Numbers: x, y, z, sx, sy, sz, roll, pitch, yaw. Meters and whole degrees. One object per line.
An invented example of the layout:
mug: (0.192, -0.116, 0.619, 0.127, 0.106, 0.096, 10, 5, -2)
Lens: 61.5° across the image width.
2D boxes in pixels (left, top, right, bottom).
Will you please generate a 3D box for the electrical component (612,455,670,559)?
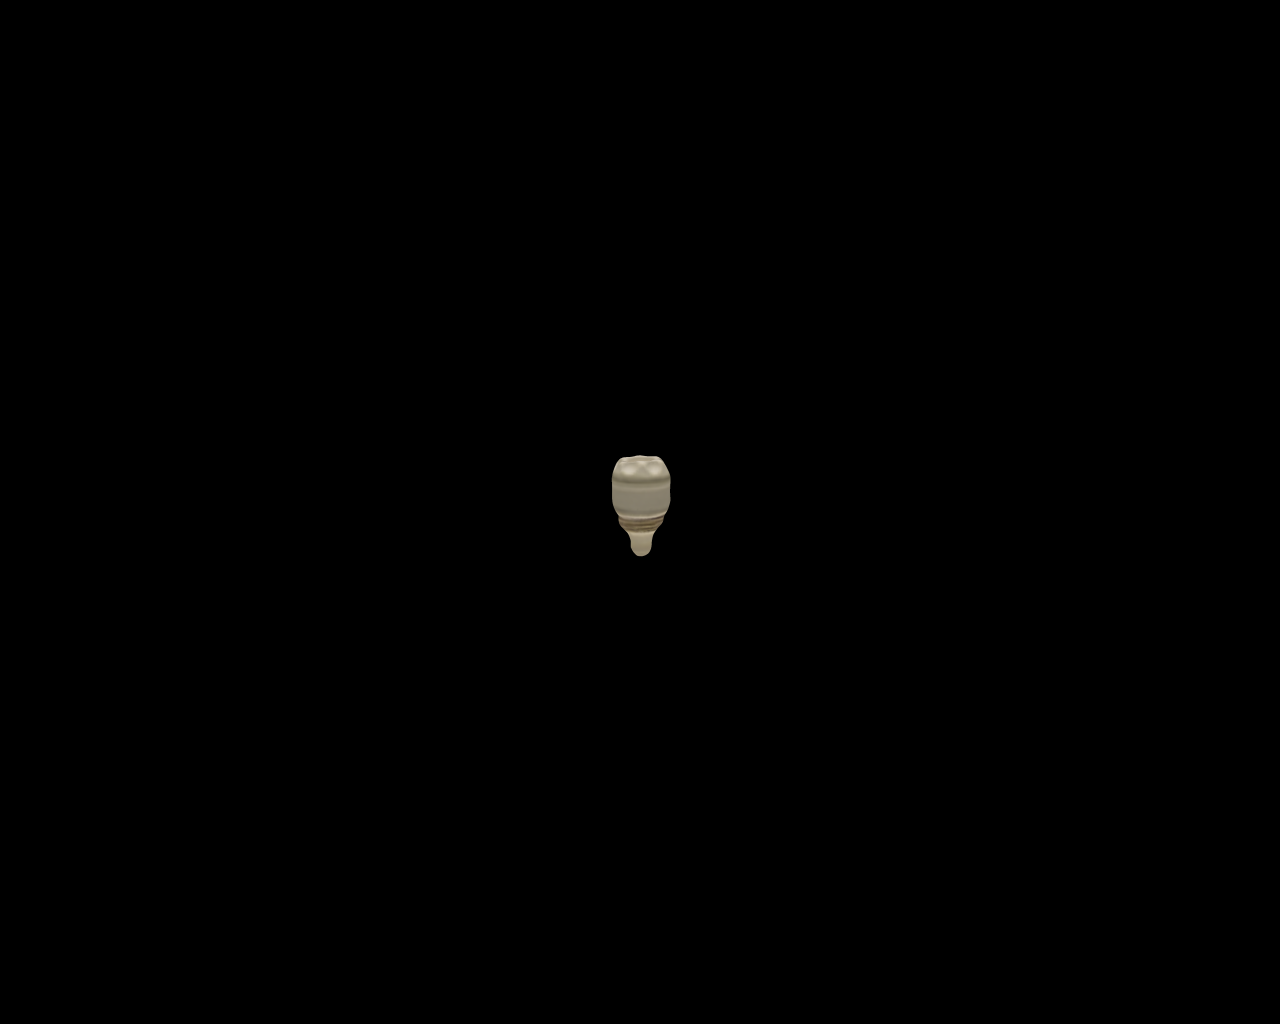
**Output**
electrical component: (0.001, -0.003, 0.650, 0.035, 0.061, 0.035, 0, 12, 0)
